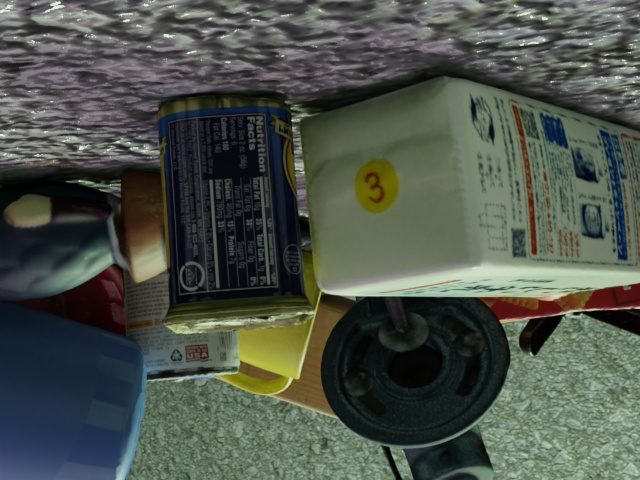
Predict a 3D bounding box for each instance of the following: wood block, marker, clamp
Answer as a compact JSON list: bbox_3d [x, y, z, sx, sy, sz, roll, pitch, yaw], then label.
[{"bbox_3d":[0.003,0.096,0.931,0.206,0.091,0.090,17,-174,9],"label":"wood block"},{"bbox_3d":[-0.005,0.001,0.776,0.020,0.020,0.121,-6,173,10],"label":"marker"},{"bbox_3d":[0.232,0.061,1.033,0.120,0.039,0.171,-9,-160,-6],"label":"clamp"}]

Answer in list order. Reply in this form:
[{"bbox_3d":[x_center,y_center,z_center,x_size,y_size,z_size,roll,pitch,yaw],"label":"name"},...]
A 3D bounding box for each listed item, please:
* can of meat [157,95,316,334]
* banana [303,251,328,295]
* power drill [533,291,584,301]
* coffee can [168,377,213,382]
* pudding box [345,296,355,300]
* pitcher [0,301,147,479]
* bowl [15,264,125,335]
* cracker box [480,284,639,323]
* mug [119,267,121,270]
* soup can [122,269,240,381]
[{"bbox_3d":[-0.036,-0.007,0.434,0.057,0.084,0.102,-4,173,-5],"label":"can of meat"},{"bbox_3d":[-0.013,0.020,0.876,0.197,0.037,0.070,-3,144,-34],"label":"banana"},{"bbox_3d":[0.233,-0.010,0.638,0.184,0.057,0.188,-16,180,-44],"label":"power drill"},{"bbox_3d":[-0.084,0.085,1.066,0.140,0.103,0.103,-1,172,-27],"label":"coffee can"},{"bbox_3d":[0.016,0.066,1.029,0.113,0.090,0.039,1,170,-33],"label":"pudding box"},{"bbox_3d":[-0.224,0.084,0.557,0.242,0.145,0.149,16,173,-19],"label":"pitcher"},{"bbox_3d":[-0.199,0.061,0.679,0.161,0.162,0.055,-1,-166,-27],"label":"bowl"},{"bbox_3d":[0.200,0.033,0.916,0.214,0.072,0.164,-6,178,15],"label":"cracker box"},{"bbox_3d":[-0.150,0.042,0.765,0.117,0.093,0.081,-19,176,7],"label":"mug"},{"bbox_3d":[-0.085,0.032,0.642,0.068,0.102,0.068,-5,173,-1],"label":"soup can"}]
